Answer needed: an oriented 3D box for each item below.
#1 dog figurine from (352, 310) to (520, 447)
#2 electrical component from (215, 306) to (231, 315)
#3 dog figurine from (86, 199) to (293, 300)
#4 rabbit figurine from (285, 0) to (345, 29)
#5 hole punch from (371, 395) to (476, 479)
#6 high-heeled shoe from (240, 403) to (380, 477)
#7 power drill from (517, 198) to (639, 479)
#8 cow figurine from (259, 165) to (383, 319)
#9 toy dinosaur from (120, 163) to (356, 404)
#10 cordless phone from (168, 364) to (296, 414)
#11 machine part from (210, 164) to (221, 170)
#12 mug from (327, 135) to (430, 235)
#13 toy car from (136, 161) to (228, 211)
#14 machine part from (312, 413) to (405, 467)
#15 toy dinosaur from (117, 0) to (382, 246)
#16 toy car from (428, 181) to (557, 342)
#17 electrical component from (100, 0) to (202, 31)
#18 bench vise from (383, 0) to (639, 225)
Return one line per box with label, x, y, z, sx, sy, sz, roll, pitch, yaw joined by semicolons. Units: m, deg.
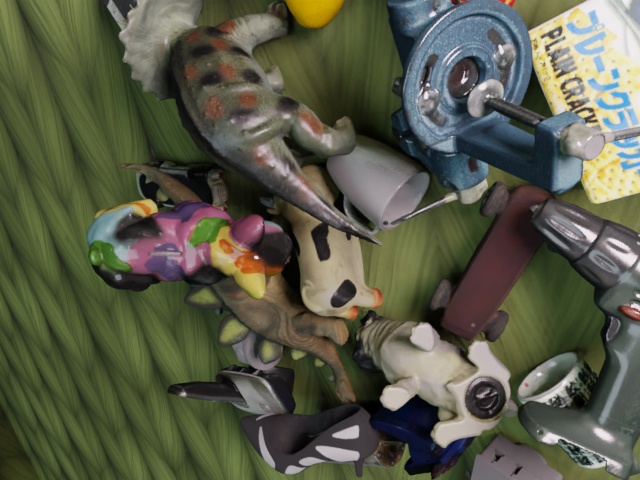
dog figurine;0.134;0.156;0.668;0.172;0.121;0.190;37;178;-5
electrical component;-0.167;0.098;0.938;0.063;0.021;0.093;24;127;26
dog figurine;-0.142;0.010;0.608;0.219;0.191;0.108;8;100;50
rabbit figurine;-0.029;-0.306;0.547;0.162;0.122;0.173;-27;110;36
hole punch;0.142;0.228;0.688;0.092;0.142;0.116;54;147;6
high-heeled shoe;-0.029;0.270;0.786;0.249;0.086;0.145;9;125;26
power drill;0.263;0.095;0.495;0.232;0.086;0.207;25;96;8
cow figurine;-0.001;-0.002;0.666;0.085;0.127;0.195;-26;66;42
toy dinosaur;-0.104;0.050;0.764;0.198;0.105;0.471;-34;92;28
cordless phone;-0.143;0.249;0.886;0.147;0.184;0.088;-3;76;41
machine part;-0.161;-0.166;0.758;0.084;0.039;0.138;-23;96;54
mug;0.058;-0.066;0.624;0.107;0.081;0.109;45;139;24
toy car;-0.220;-0.085;0.854;0.202;0.056;0.073;10;114;34
machine part;0.046;0.314;0.850;0.243;0.079;0.079;-20;101;44
toy dinosaur;-0.093;-0.147;0.583;0.405;0.192;0.131;59;149;28
toy car;0.190;0.028;0.582;0.089;0.053;0.202;26;126;11
electrical component;-0.224;-0.323;0.716;0.134;0.058;0.115;-29;96;45
bench vise;0.131;-0.094;0.441;0.241;0.129;0.223;-130;23;-54
